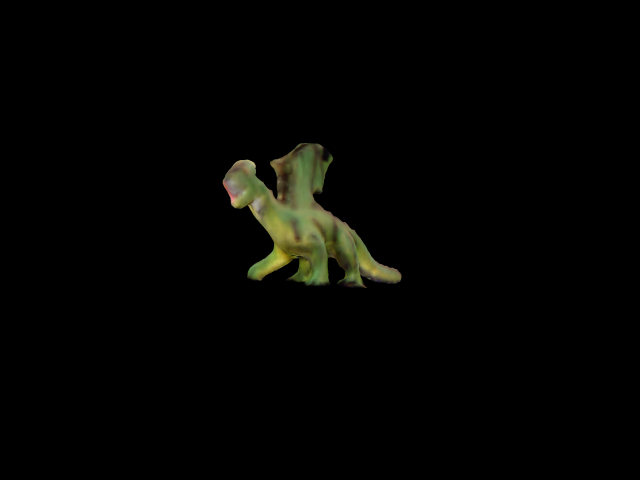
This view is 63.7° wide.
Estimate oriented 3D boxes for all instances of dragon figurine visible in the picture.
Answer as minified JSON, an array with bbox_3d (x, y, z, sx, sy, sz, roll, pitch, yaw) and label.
[{"bbox_3d":[0.003,-0.043,0.850,0.122,0.244,0.410,-6,-7,43],"label":"dragon figurine"}]
